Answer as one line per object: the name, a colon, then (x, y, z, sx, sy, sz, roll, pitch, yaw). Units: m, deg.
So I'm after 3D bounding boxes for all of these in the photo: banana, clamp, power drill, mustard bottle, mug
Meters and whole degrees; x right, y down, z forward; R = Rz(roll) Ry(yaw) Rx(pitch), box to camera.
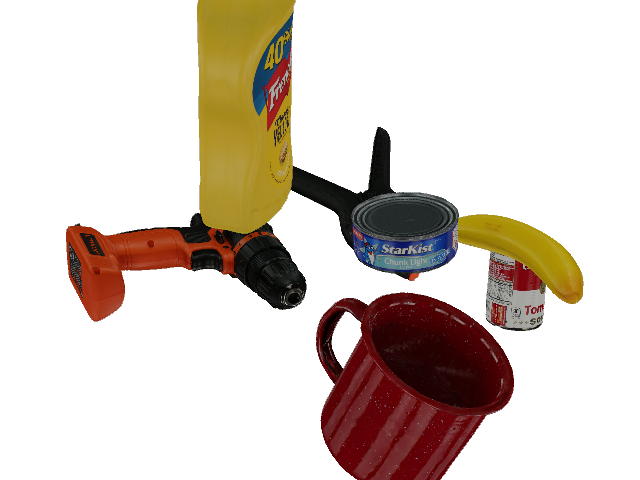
banana: (0.192, 0.012, 1.039, 0.069, 0.037, 0.198, -38, 37, -22)
clamp: (0.042, -0.039, 1.179, 0.164, 0.210, 0.036, -13, -36, -22)
power drill: (-0.123, 0.022, 0.959, 0.187, 0.057, 0.185, -8, 26, -25)
mustard bottle: (-0.047, -0.106, 0.678, 0.058, 0.192, 0.096, 12, 38, 13)
mug: (0.042, 0.083, 0.615, 0.117, 0.082, 0.093, 40, 36, 19)

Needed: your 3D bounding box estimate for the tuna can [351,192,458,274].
tuna can: (0.068, -0.006, 0.859, 0.086, 0.034, 0.086, -3, 27, 1)

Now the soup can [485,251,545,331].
soup can: (0.228, 0.046, 1.240, 0.068, 0.102, 0.068, 1, 17, -1)
